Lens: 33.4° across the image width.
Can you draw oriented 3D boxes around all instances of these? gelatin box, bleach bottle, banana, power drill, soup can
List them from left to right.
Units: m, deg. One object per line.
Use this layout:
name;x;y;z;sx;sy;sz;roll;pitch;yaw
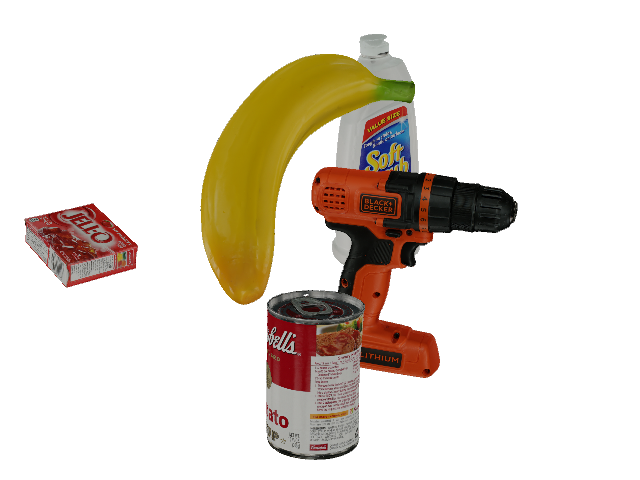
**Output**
gelatin box;-0.225;0.002;1.001;0.073;0.030;0.089;-16;40;-36
banana;-0.017;-0.046;0.539;0.070;0.037;0.197;20;46;17
soup can;-0.004;0.093;0.747;0.068;0.102;0.068;1;14;0
bleach bottle;0.057;-0.100;1.182;0.102;0.251;0.068;-10;24;-13
power drill;0.079;0.028;0.975;0.184;0.188;0.057;8;18;15
